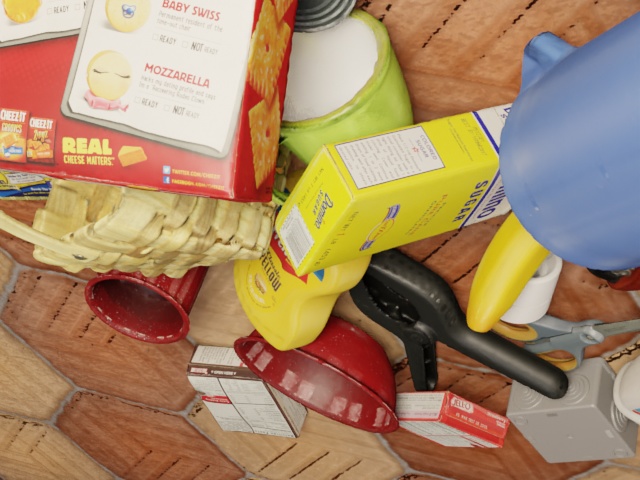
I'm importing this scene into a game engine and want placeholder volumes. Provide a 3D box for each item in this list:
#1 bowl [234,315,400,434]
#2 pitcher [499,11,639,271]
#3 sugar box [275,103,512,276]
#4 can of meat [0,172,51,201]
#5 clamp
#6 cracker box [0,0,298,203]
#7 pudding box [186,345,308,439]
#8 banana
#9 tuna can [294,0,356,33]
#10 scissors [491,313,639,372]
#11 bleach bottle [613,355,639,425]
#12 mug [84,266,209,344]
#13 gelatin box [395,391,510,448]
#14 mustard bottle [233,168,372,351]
[{"bbox_3d":[0.007,0.107,0.939,0.162,0.055,0.162,25,159,10],"label":"bowl"},{"bbox_3d":[0.190,-0.050,0.519,0.149,0.145,0.243,11,174,-5],"label":"pitcher"},{"bbox_3d":[0.066,-0.035,0.667,0.175,0.048,0.093,-14,157,-30],"label":"sugar box"},{"bbox_3d":[-0.232,-0.076,0.834,0.102,0.057,0.084,1,142,25],"label":"can of meat"},{"bbox_3d":[0.097,0.069,0.873,0.165,0.036,0.209,-4,136,45],"label":"clamp"},{"bbox_3d":[-0.097,-0.135,0.577,0.164,0.214,0.072,8,-178,16],"label":"cracker box"},{"bbox_3d":[-0.073,0.153,1.069,0.090,0.039,0.113,1,141,23],"label":"pudding box"},{"bbox_3d":[0.162,-0.013,0.710,0.037,0.069,0.198,24,133,-32],"label":"banana"},{"bbox_3d":[-0.014,-0.167,0.635,0.086,0.033,0.086,13,143,10],"label":"tuna can"},{"bbox_3d":[0.187,0.062,0.809,0.096,0.016,0.202,30,158,1],"label":"scissors"},{"bbox_3d":[0.277,0.111,0.774,0.102,0.068,0.251,17,168,8],"label":"bleach bottle"},{"bbox_3d":[-0.150,0.022,0.900,0.117,0.081,0.093,35,141,-19],"label":"mug"},{"bbox_3d":[0.112,0.159,0.946,0.073,0.030,0.089,26,159,-24],"label":"gelatin box"},{"bbox_3d":[-0.006,0.001,0.802,0.058,0.096,0.192,-12,154,-31],"label":"mustard bottle"}]
